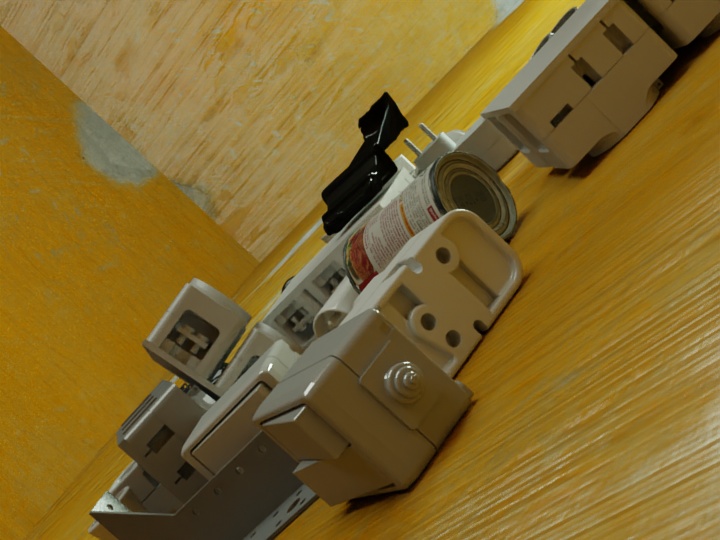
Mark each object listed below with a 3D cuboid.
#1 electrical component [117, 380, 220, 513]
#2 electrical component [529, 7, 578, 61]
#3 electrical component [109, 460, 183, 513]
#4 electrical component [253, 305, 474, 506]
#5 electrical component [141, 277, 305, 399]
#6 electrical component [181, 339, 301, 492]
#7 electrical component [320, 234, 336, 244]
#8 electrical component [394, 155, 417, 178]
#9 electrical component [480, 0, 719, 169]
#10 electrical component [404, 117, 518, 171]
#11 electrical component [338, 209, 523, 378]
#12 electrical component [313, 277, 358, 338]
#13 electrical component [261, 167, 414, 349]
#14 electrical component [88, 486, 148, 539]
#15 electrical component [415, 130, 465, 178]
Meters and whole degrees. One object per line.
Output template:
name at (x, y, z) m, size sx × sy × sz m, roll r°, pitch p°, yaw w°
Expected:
electrical component at (-0.119, 0.125, 0.765) m, size 0.061 × 0.089 × 0.150 m, roll -48°, pitch 6°, yaw -12°
electrical component at (0.162, -0.148, 0.816) m, size 0.099 × 0.064 × 0.099 m, roll -60°, pitch 6°, yaw 11°
electrical component at (-0.151, 0.165, 0.872) m, size 0.095 × 0.059 × 0.053 m, roll -46°, pitch 6°, yaw 8°
electrical component at (-0.001, 0.064, 0.480) m, size 0.061 × 0.062 × 0.096 m, roll -50°, pitch 7°, yaw -26°
electrical component at (-0.099, 0.067, 0.814) m, size 0.060 × 0.105 × 0.186 m, roll -56°, pitch 3°, yaw -11°
electrical component at (-0.053, 0.093, 0.653) m, size 0.096 × 0.062 × 0.061 m, roll -45°, pitch 6°, yaw 17°
electrical component at (0.019, -0.045, 1.015) m, size 0.099 × 0.064 × 0.099 m, roll -46°, pitch 6°, yaw 7°
electrical component at (0.041, -0.074, 1.089) m, size 0.058 × 0.057 × 0.078 m, roll -51°, pitch 7°, yaw -33°
electrical component at (0.167, -0.145, 0.662) m, size 0.186 × 0.060 × 0.105 m, roll -47°, pitch 6°, yaw 3°
electrical component at (0.071, -0.094, 0.926) m, size 0.138 × 0.074 × 0.052 m, roll -45°, pitch 7°, yaw 18°
electrical component at (0.033, 0.021, 0.559) m, size 0.095 × 0.054 × 0.059 m, roll -50°, pitch 7°, yaw -26°
electrical component at (0.012, 0.016, 0.775) m, size 0.079 × 0.044 × 0.077 m, roll -41°, pitch 8°, yaw 41°
electrical component at (0.000, 0.000, 0.876) m, size 0.150 × 0.062 × 0.089 m, roll -44°, pitch 7°, yaw 27°
electrical component at (-0.171, 0.199, 0.817) m, size 0.045 × 0.055 × 0.045 m, roll -47°, pitch 6°, yaw 7°
electrical component at (0.084, -0.099, 1.010) m, size 0.055 × 0.045 × 0.045 m, roll -50°, pitch 7°, yaw -30°
